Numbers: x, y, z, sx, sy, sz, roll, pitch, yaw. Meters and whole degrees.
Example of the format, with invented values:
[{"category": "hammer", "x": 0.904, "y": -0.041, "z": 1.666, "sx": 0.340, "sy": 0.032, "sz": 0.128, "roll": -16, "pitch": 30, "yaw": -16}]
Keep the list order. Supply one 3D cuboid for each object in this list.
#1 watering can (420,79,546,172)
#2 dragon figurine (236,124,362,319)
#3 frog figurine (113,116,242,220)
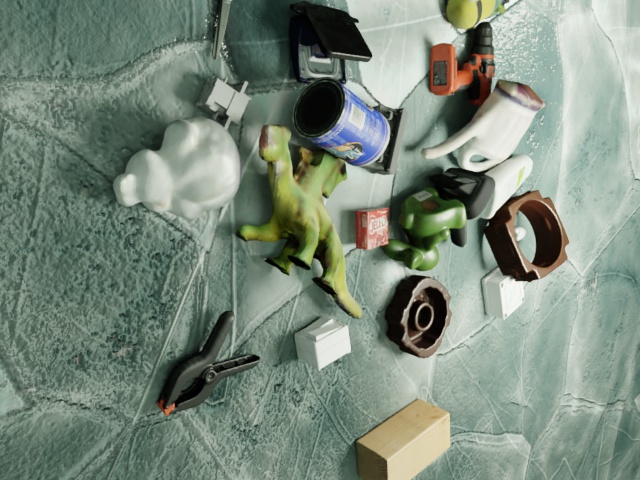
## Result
[{"category": "watering can", "x": 0.369, "y": -0.246, "z": 1.131, "sx": 0.349, "sy": 0.105, "sz": 0.220, "roll": -4, "pitch": 131, "yaw": -46}, {"category": "dragon figurine", "x": 0.003, "y": -0.044, "z": 0.882, "sx": 0.403, "sy": 0.122, "sz": 0.247, "roll": 44, "pitch": 60, "yaw": -46}, {"category": "frog figurine", "x": -0.188, "y": -0.093, "z": 0.688, "sx": 0.161, "sy": 0.124, "sz": 0.135, "roll": -21, "pitch": 131, "yaw": -49}]
